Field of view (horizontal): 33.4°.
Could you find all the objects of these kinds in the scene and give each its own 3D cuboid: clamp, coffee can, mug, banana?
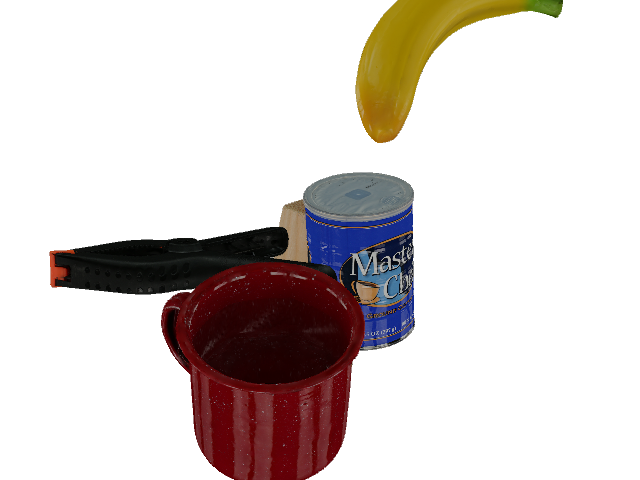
[{"bbox_3d":[-0.097,0.020,0.815,0.209,0.036,0.165,-3,12,-22],"label":"clamp"},{"bbox_3d":[0.038,0.018,1.015,0.103,0.140,0.103,-3,25,1],"label":"coffee can"},{"bbox_3d":[-0.036,0.067,0.553,0.117,0.081,0.093,23,43,24],"label":"mug"},{"bbox_3d":[0.071,-0.125,0.639,0.070,0.037,0.197,33,52,24],"label":"banana"}]

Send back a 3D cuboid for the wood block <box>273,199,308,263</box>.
[{"bbox_3d":[-0.004,0.063,1.217,0.090,0.206,0.090,18,18,22],"label":"wood block"}]
